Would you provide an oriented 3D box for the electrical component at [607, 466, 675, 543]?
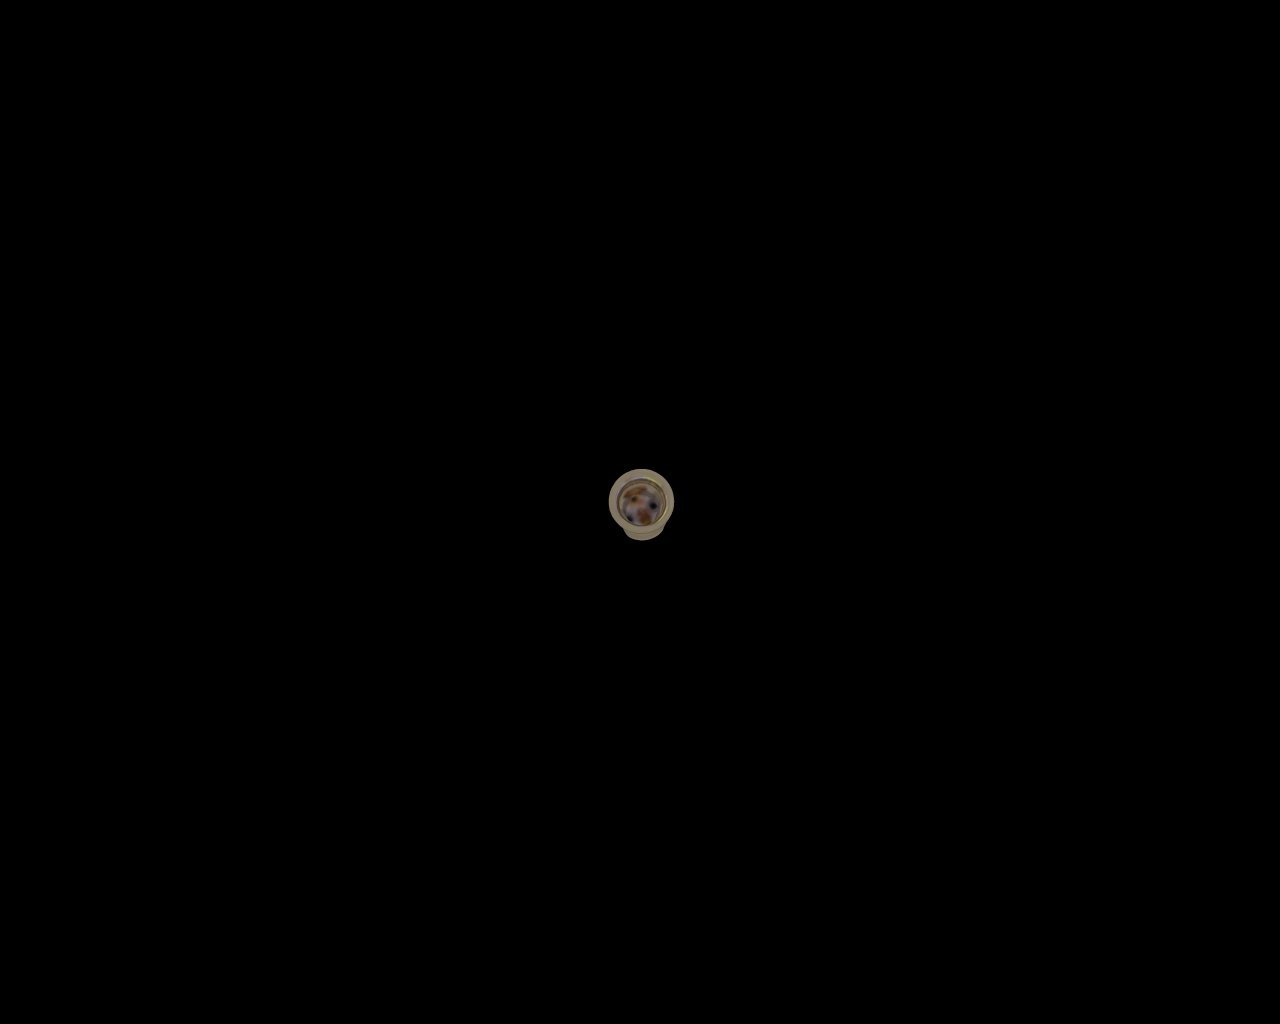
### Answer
[{"bbox_3d":[0.001,-0.003,0.650,0.040,0.040,0.046,0,-13,0],"label":"electrical component"}]
